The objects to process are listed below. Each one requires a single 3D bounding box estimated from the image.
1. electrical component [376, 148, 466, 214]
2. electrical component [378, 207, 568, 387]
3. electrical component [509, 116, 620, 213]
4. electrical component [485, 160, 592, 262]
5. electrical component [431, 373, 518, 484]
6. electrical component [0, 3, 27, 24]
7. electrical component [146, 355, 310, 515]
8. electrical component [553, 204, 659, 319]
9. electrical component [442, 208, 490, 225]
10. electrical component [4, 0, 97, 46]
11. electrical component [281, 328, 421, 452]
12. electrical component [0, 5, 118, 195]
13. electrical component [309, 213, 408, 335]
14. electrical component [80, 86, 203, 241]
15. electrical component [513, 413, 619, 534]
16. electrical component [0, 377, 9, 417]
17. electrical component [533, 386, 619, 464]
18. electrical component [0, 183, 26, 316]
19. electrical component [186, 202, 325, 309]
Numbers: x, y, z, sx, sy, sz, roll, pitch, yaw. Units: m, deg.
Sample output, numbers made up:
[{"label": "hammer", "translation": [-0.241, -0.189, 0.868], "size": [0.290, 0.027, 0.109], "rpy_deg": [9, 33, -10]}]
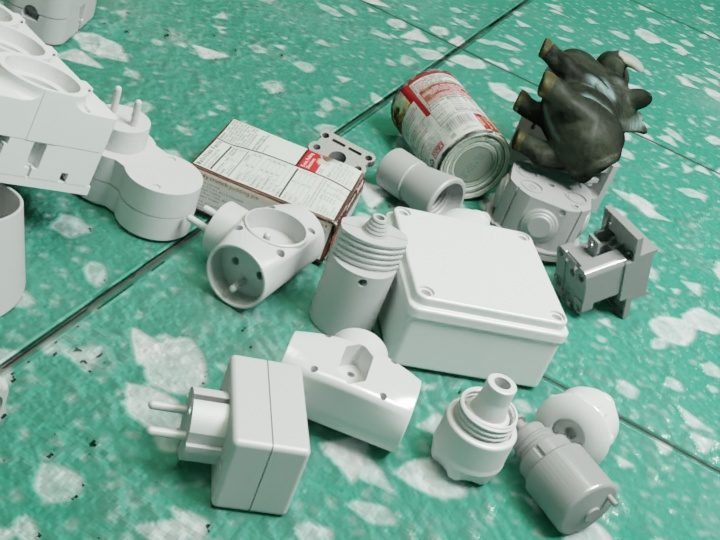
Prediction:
[{"label": "electrical component", "translation": [0.044, -0.067, 0.840], "size": [0.044, 0.044, 0.065], "rpy_deg": [-16, 43, -44]}, {"label": "electrical component", "translation": [0.068, 0.017, 0.713], "size": [0.109, 0.056, 0.108], "rpy_deg": [11, 34, -16]}, {"label": "electrical component", "translation": [0.172, -0.091, 0.934], "size": [0.050, 0.055, 0.089], "rpy_deg": [-1, 38, -32]}, {"label": "electrical component", "translation": [0.143, -0.047, 0.856], "size": [0.080, 0.051, 0.080], "rpy_deg": [15, 32, -10]}, {"label": "electrical component", "translation": [0.068, 0.086, 0.604], "size": [0.043, 0.062, 0.043], "rpy_deg": [15, 32, -10]}, {"label": "electrical component", "translation": [-0.268, -0.174, 0.817], "size": [0.078, 0.040, 0.040], "rpy_deg": [37, 35, 23]}, {"label": "electrical component", "translation": [-0.070, 0.080, 0.547], "size": [0.077, 0.047, 0.065], "rpy_deg": [11, 34, -16]}, {"label": "electrical component", "translation": [0.179, -0.002, 0.795], "size": [0.064, 0.081, 0.042], "rpy_deg": [-18, 45, -16]}, {"label": "electrical component", "translation": [0.075, -0.026, 0.797], "size": [0.040, 0.040, 0.078], "rpy_deg": [33, 34, 18]}, {"label": "electrical component", "translation": [-0.256, -0.236, 0.899], "size": [0.054, 0.059, 0.095], "rpy_deg": [20, 32, -3]}, {"label": "electrical component", "translation": [-0.005, 0.059, 0.619], "size": [0.077, 0.043, 0.079], "rpy_deg": [22, 32, 0]}, {"label": "electrical component", "translation": [-0.228, -0.116, 0.664], "size": [0.089, 0.061, 0.150], "rpy_deg": [6, 29, -48]}, {"label": "electrical component", "translation": [0.000, 0.000, 0.675], "size": [0.043, 0.081, 0.043], "rpy_deg": [15, 33, -10]}, {"label": "electrical component", "translation": [-0.161, -0.085, 0.716], "size": [0.138, 0.073, 0.052], "rpy_deg": [35, 34, 21]}, {"label": "electrical component", "translation": [0.110, 0.113, 0.610], "size": [0.040, 0.040, 0.078], "rpy_deg": [-4, 40, -35]}, {"label": "electrical component", "translation": [-0.204, 0.056, 0.518], "size": [0.061, 0.035, 0.035], "rpy_deg": [22, 32, 5]}, {"label": "electrical component", "translation": [0.137, 0.091, 0.656], "size": [0.048, 0.048, 0.062], "rpy_deg": [35, 27, 21]}, {"label": "electrical component", "translation": [-0.237, -0.017, 0.602], "size": [0.099, 0.064, 0.099], "rpy_deg": [11, 21, -4]}, {"label": "electrical component", "translation": [-0.075, -0.019, 0.695], "size": [0.079, 0.044, 0.077], "rpy_deg": [30, 33, 14]}]
